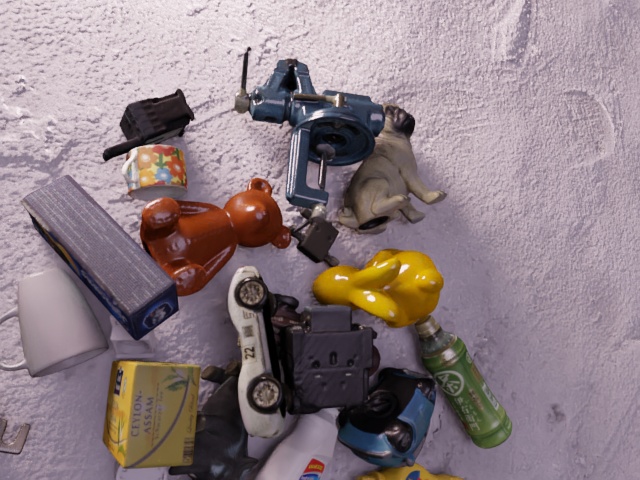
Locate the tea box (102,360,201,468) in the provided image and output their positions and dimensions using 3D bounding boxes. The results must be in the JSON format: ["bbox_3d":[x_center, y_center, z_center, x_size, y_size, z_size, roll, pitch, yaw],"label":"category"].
[{"bbox_3d":[-0.186,0.180,0.579,0.068,0.170,0.098,8,74,-26],"label":"tea box"}]

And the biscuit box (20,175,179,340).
[{"bbox_3d":[-0.243,0.017,0.598,0.203,0.059,0.063,41,59,18],"label":"biscuit box"}]

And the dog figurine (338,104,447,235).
[{"bbox_3d":[0.084,-0.116,0.836,0.172,0.121,0.190,-11,71,-32],"label":"dog figurine"}]

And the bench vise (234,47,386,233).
[{"bbox_3d":[-0.018,-0.138,0.751,0.223,0.129,0.240,12,64,-18],"label":"bench vise"}]

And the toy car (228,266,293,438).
[{"bbox_3d":[-0.073,0.128,0.634,0.056,0.073,0.202,-12,70,3],"label":"toy car"}]

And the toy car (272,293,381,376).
[{"bbox_3d":[0.000,0.142,0.753,0.202,0.053,0.089,27,71,-22],"label":"toy car"}]

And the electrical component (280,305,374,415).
[{"bbox_3d":[0.008,0.151,0.696,0.115,0.058,0.134,-1,89,-20],"label":"electrical component"}]

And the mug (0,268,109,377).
[{"bbox_3d":[-0.304,0.091,0.594,0.109,0.081,0.107,-17,77,-26],"label":"mug"}]

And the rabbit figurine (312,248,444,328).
[{"bbox_3d":[0.078,0.074,0.767,0.173,0.162,0.121,1,91,-10],"label":"rabbit figurine"}]

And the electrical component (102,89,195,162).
[{"bbox_3d":[-0.226,-0.143,0.683,0.119,0.075,0.047,-28,94,-27],"label":"electrical component"}]

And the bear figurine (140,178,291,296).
[{"bbox_3d":[-0.120,-0.012,0.681,0.196,0.132,0.120,-20,93,-24],"label":"bear figurine"}]

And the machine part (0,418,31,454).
[{"bbox_3d":[-0.414,0.173,0.515,0.243,0.079,0.079,22,70,-23],"label":"machine part"}]

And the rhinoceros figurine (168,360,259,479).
[{"bbox_3d":[-0.121,0.237,0.644,0.112,0.073,0.190,48,44,-26],"label":"rhinoceros figurine"}]

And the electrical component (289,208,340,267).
[{"bbox_3d":[-0.002,-0.002,0.798,0.094,0.021,0.063,39,64,-15],"label":"electrical component"}]

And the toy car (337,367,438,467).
[{"bbox_3d":[0.105,0.262,0.763,0.162,0.109,0.102,-40,122,-40],"label":"toy car"}]
